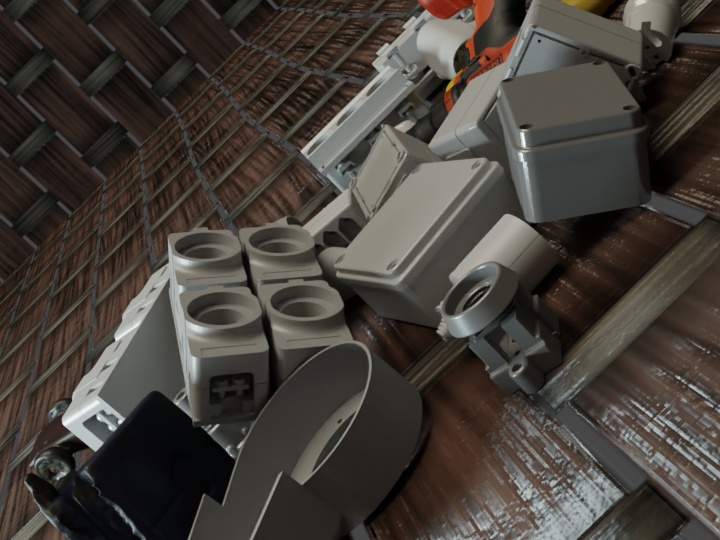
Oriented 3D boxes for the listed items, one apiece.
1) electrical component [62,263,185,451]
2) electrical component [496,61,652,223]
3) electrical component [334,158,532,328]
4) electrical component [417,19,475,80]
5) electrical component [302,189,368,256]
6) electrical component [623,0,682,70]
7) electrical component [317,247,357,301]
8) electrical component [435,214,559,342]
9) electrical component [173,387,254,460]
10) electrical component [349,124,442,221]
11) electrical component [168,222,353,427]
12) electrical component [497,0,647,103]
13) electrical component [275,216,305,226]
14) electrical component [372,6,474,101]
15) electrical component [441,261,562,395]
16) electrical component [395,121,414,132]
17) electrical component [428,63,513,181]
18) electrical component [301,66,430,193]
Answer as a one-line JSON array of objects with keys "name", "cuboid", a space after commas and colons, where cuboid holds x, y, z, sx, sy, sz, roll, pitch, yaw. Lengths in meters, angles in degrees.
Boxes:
[{"name": "electrical component", "cuboid": [-0.152, 0.082, 0.876, 0.060, 0.105, 0.186, -32, 22, 34]}, {"name": "electrical component", "cuboid": [0.129, -0.081, 0.658, 0.078, 0.057, 0.113, -10, 26, 6]}, {"name": "electrical component", "cuboid": [0.050, -0.020, 0.741, 0.108, 0.056, 0.109, -50, 19, -13]}, {"name": "electrical component", "cuboid": [0.108, -0.223, 1.059, 0.079, 0.044, 0.077, -24, 33, -14]}, {"name": "electrical component", "cuboid": [-0.018, -0.035, 0.931, 0.066, 0.047, 0.076, -39, 19, 16]}, {"name": "electrical component", "cuboid": [0.205, -0.169, 0.760, 0.040, 0.040, 0.046, -28, 31, 42]}, {"name": "electrical component", "cuboid": [0.000, 0.000, 0.832, 0.065, 0.044, 0.044, -11, 38, 52]}, {"name": "electrical component", "cuboid": [0.076, 0.011, 0.644, 0.081, 0.043, 0.043, -47, 19, -7]}, {"name": "electrical component", "cuboid": [-0.110, 0.111, 0.792, 0.048, 0.062, 0.048, -39, 19, 17]}, {"name": "electrical component", "cuboid": [0.039, -0.064, 0.843, 0.061, 0.061, 0.096, -61, 20, 16]}, {"name": "electrical component", "cuboid": [-0.076, 0.028, 0.764, 0.105, 0.060, 0.186, -5, 27, -13]}, {"name": "electrical component", "cuboid": [0.151, -0.138, 0.734, 0.061, 0.096, 0.061, -70, 1, -50]}, {"name": "electrical component", "cuboid": [-0.068, -0.011, 0.972, 0.057, 0.058, 0.078, -43, 18, 16]}, {"name": "electrical component", "cuboid": [0.077, -0.238, 1.134, 0.121, 0.063, 0.078, -45, 19, 1]}, {"name": "electrical component", "cuboid": [0.077, 0.029, 0.584, 0.048, 0.055, 0.066, -36, 21, 25]}, {"name": "electrical component", "cuboid": [0.042, -0.109, 0.982, 0.035, 0.035, 0.061, -34, 24, 29]}, {"name": "electrical component", "cuboid": [0.102, -0.101, 0.794, 0.061, 0.062, 0.096, -20, 31, 52]}, {"name": "electrical component", "cuboid": [0.009, -0.134, 1.056, 0.121, 0.063, 0.078, -44, 19, 3]}]
